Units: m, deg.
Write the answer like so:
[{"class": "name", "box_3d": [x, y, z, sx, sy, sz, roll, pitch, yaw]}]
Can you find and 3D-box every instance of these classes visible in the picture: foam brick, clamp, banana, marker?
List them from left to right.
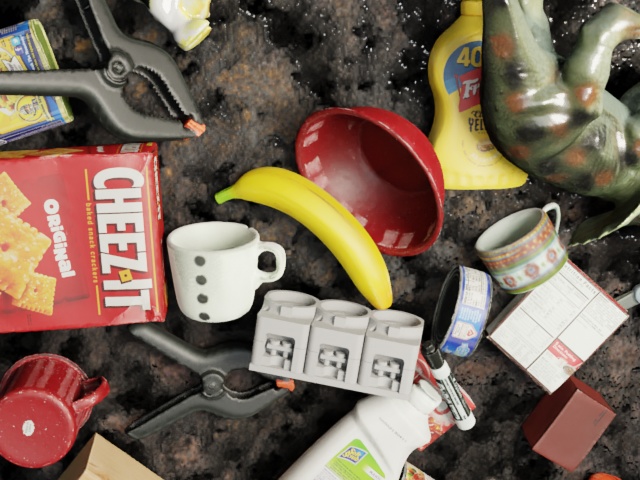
[{"class": "clamp", "box_3d": [-0.187, -0.161, 0.949, 0.209, 0.036, 0.164, 28, 74, -31]}, {"class": "clamp", "box_3d": [-0.113, 0.128, 1.047, 0.171, 0.039, 0.120, -8, 109, -9]}, {"class": "banana", "box_3d": [-0.003, -0.013, 1.000, 0.198, 0.037, 0.070, 35, 131, 5]}, {"class": "marker", "box_3d": [0.122, 0.139, 1.023, 0.020, 0.020, 0.121, -27, 127, 2]}, {"class": "foam brick", "box_3d": [0.250, 0.184, 1.080, 0.053, 0.051, 0.078, 33, 100, -11]}]

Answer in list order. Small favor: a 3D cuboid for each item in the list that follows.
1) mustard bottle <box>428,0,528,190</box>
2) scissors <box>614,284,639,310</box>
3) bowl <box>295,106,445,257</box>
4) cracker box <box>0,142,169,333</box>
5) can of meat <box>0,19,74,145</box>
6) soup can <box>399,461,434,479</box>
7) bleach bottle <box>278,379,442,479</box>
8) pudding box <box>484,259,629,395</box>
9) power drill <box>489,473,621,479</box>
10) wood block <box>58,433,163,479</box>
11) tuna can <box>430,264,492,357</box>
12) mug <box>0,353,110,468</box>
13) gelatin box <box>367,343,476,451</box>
[{"class": "mustard bottle", "box_3d": [0.148, -0.144, 0.988, 0.096, 0.058, 0.192, -1, 103, -8]}, {"class": "scissors", "box_3d": [0.328, 0.033, 1.067, 0.201, 0.016, 0.096, -10, 102, 0]}, {"class": "bowl", "box_3d": [0.056, -0.064, 0.975, 0.055, 0.162, 0.162, -44, 106, -33]}, {"class": "cracker box", "box_3d": [-0.253, -0.001, 0.987, 0.213, 0.072, 0.164, -3, 104, -4]}, {"class": "can of meat", "box_3d": [-0.278, -0.140, 0.959, 0.084, 0.057, 0.102, -19, 104, -1]}, {"class": "soup can", "box_3d": [0.108, 0.275, 1.083, 0.102, 0.068, 0.068, 32, 99, -11]}, {"class": "bleach bottle", "box_3d": [0.030, 0.237, 1.052, 0.102, 0.068, 0.251, 40, 106, -11]}, {"class": "pudding box", "box_3d": [0.232, 0.083, 1.053, 0.090, 0.039, 0.113, 43, 95, 1]}, {"class": "power drill", "box_3d": [0.221, 0.318, 1.073, 0.187, 0.057, 0.184, 14, 94, -36]}, {"class": "wood block", "box_3d": [-0.169, 0.298, 1.057, 0.206, 0.091, 0.090, 38, 99, -12]}, {"class": "tuna can", "box_3d": [0.135, 0.068, 1.024, 0.033, 0.086, 0.086, 15, 102, -5]}, {"class": "mug", "box_3d": [-0.257, 0.162, 1.021, 0.117, 0.081, 0.093, -18, 104, 0]}, {"class": "gelatin box", "box_3d": [0.100, 0.156, 1.072, 0.073, 0.030, 0.089, -40, 104, 6]}]
